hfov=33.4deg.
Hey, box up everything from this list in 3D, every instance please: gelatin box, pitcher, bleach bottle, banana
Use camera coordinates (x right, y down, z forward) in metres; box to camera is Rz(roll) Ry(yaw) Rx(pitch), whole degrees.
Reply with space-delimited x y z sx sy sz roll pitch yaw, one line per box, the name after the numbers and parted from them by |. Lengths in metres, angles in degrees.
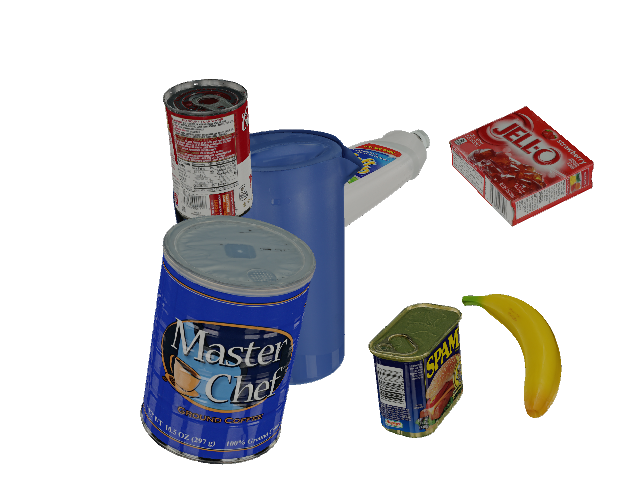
0.152 -0.059 0.815 0.073 0.030 0.089 -25 45 -12 | gelatin box
-0.046 0.017 1.071 0.144 0.243 0.149 -20 27 -35 | pitcher
0.044 -0.082 1.340 0.103 0.068 0.250 26 44 34 | bleach bottle
0.217 0.112 1.135 0.069 0.037 0.198 -26 35 2 | banana

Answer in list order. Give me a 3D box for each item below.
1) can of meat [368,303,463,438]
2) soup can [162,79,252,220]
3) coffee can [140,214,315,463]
0.090 0.117 0.963 0.058 0.084 0.101 7 25 30 | can of meat
-0.091 -0.073 0.879 0.068 0.102 0.068 -1 31 1 | soup can
-0.066 0.067 0.739 0.102 0.140 0.103 9 26 -5 | coffee can
